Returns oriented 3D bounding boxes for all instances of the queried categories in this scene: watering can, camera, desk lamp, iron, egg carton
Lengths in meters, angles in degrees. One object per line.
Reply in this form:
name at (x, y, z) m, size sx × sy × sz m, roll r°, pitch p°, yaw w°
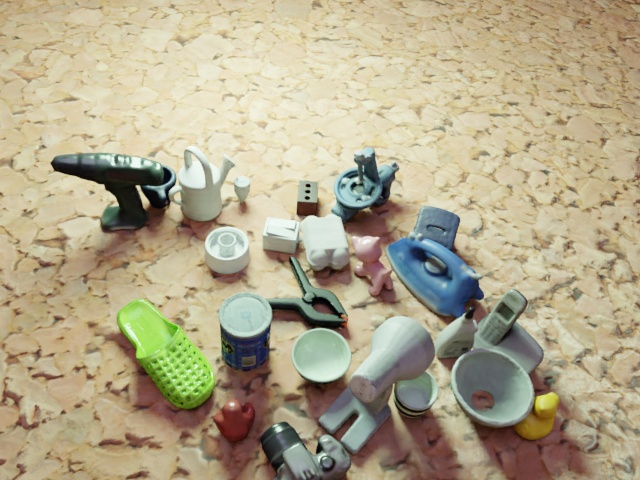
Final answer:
watering can at (-0.284, -0.149, 1.375) m, size 0.100 × 0.194 × 0.173 m, roll 24°, pitch 52°, yaw 12°
camera at (-0.035, 0.387, 1.027) m, size 0.143 × 0.101 × 0.136 m, roll -24°, pitch 57°, yaw -24°
desk lamp at (0.108, 0.267, 1.072) m, size 0.117 × 0.213 × 0.204 m, roll 35°, pitch 55°, yaw 21°
iron at (0.259, 0.055, 1.314) m, size 0.257 × 0.141 × 0.119 m, roll 39°, pitch 56°, yaw 23°
egg carton at (0.013, 0.005, 1.369) m, size 0.107 × 0.069 × 0.150 m, roll -5°, pitch 52°, yaw -11°

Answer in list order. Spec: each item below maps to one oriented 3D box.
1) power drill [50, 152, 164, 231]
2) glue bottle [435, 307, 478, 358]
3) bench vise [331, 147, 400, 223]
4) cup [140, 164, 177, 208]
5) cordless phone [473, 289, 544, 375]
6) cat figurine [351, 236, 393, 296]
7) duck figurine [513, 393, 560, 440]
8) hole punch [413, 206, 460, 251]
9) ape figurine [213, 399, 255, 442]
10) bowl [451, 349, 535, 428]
power drill at (-0.472, -0.116, 1.313) m, size 0.230 × 0.208 × 0.075 m, roll -6°, pitch 52°, yaw -12°
glue bottle at (0.292, 0.189, 1.188) m, size 0.078 × 0.173 × 0.037 m, roll -1°, pitch 51°, yaw -8°
bench vise at (0.114, -0.165, 1.425) m, size 0.121 × 0.220 × 0.208 m, roll 27°, pitch 52°, yaw 15°
cup at (-0.390, -0.114, 1.397) m, size 0.092 × 0.095 × 0.117 m, roll -14°, pitch 54°, yaw -18°
cordless phone at (0.403, 0.196, 1.189) m, size 0.094 × 0.185 × 0.147 m, roll -31°, pitch 60°, yaw -28°
cat figurine at (0.123, 0.046, 1.319) m, size 0.067 × 0.118 × 0.127 m, roll -24°, pitch 58°, yaw -25°
duck figurine at (0.435, 0.343, 1.137) m, size 0.105 × 0.086 × 0.077 m, roll -30°, pitch 60°, yaw -28°
hole punch at (0.285, -0.017, 1.410) m, size 0.108 × 0.091 × 0.101 m, roll 16°, pitch 50°, yaw 6°
ape figurine at (-0.160, 0.327, 1.066) m, size 0.078 × 0.092 × 0.076 m, roll 2°, pitch 50°, yaw -6°
bowl at (0.339, 0.309, 1.159) m, size 0.167 × 0.075 × 0.167 m, roll 4°, pitch 50°, yaw -4°
